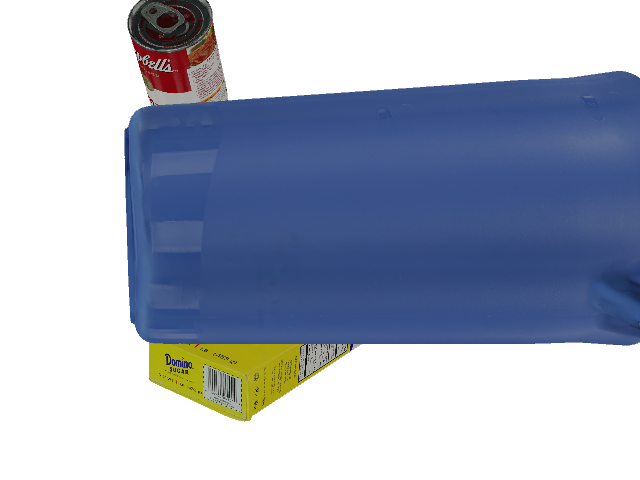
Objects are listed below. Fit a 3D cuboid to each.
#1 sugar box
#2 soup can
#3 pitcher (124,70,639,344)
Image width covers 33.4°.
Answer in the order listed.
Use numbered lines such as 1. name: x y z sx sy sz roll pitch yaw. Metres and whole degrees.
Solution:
1. sugar box: -0.038 0.071 0.815 0.093 0.048 0.175 18 30 30
2. soup can: -0.115 -0.147 0.880 0.068 0.068 0.102 0 -33 4
3. pitcher: 0.031 -0.017 0.510 0.242 0.145 0.149 -2 -8 -9
